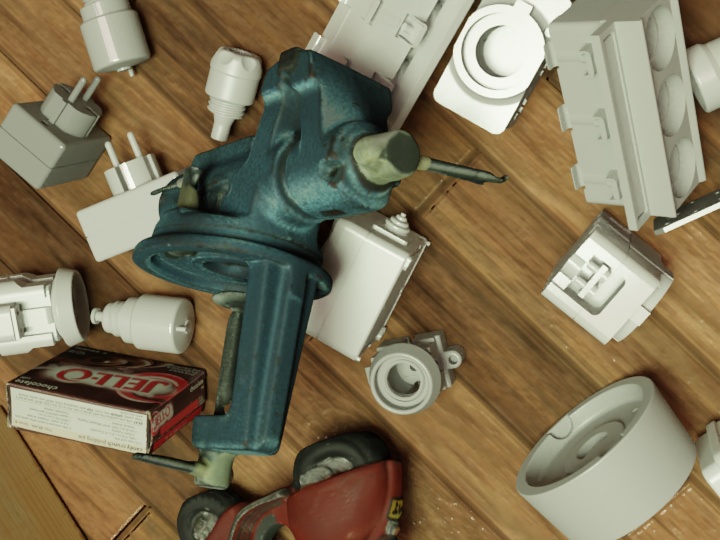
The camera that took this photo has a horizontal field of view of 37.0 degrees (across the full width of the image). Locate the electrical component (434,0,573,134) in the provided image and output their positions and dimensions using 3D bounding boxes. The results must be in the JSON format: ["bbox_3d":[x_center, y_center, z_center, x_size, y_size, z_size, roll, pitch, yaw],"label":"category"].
[{"bbox_3d":[0.089,-0.134,0.659,0.050,0.056,0.089,31,108,8],"label":"electrical component"}]

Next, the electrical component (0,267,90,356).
[{"bbox_3d":[-0.230,0.029,0.779,0.057,0.078,0.058,-8,101,-2],"label":"electrical component"}]

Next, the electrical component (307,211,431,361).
[{"bbox_3d":[0.000,0.000,0.710,0.061,0.062,0.096,29,108,8],"label":"electrical component"}]

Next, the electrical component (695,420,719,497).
[{"bbox_3d":[0.263,0.138,0.656,0.057,0.078,0.113,-39,89,17],"label":"electrical component"}]

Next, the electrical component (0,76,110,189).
[{"bbox_3d":[-0.205,-0.103,0.744,0.047,0.066,0.076,40,109,5],"label":"electrical component"}]

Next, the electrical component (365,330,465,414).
[{"bbox_3d":[0.033,0.068,0.718,0.066,0.055,0.048,-12,98,18],"label":"electrical component"}]

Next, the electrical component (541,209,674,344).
[{"bbox_3d":[0.151,0.005,0.653,0.056,0.089,0.050,39,109,5],"label":"electrical component"}]

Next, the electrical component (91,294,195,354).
[{"bbox_3d":[-0.156,0.037,0.773,0.078,0.040,0.040,6,103,14],"label":"electrical component"}]

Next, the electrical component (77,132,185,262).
[{"bbox_3d":[-0.154,-0.057,0.749,0.083,0.047,0.075,-20,97,18],"label":"electrical component"}]

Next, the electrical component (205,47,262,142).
[{"bbox_3d":[-0.088,-0.117,0.724,0.035,0.035,0.061,21,109,11],"label":"electrical component"}]

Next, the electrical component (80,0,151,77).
[{"bbox_3d":[-0.171,-0.170,0.734,0.040,0.040,0.078,-15,97,18],"label":"electrical component"}]

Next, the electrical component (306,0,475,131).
[{"bbox_3d":[0.021,-0.156,0.663,0.121,0.063,0.078,-59,42,18],"label":"electrical component"}]

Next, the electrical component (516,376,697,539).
[{"bbox_3d":[0.158,0.124,0.670,0.108,0.108,0.060,-40,95,20],"label":"electrical component"}]

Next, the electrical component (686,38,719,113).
[{"bbox_3d":[0.218,-0.121,0.634,0.046,0.040,0.040,-25,94,13],"label":"electrical component"}]

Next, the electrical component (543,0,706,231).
[{"bbox_3d":[0.154,-0.096,0.624,0.063,0.079,0.121,9,130,41],"label":"electrical component"}]
